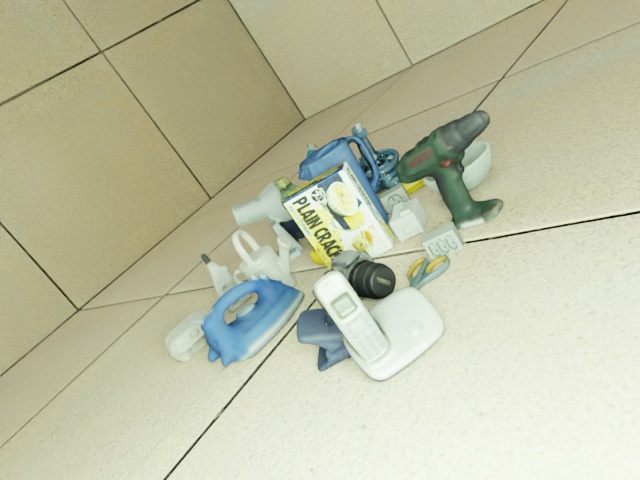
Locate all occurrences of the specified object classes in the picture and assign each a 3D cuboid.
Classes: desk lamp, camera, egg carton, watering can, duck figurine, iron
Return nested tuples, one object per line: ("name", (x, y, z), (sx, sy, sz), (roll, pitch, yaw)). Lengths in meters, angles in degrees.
("desk lamp", (-0.133, -0.041, 1.603), (0.203, 0.214, 0.117), (-37, 18, -7))
("camera", (0.070, 0.079, 1.110), (0.143, 0.101, 0.136), (-42, 19, -22))
("egg carton", (-0.320, 0.239, 1.448), (0.150, 0.069, 0.107), (-40, 18, -18))
("watering can", (-0.144, 0.051, 1.415), (0.173, 0.194, 0.100), (-35, 18, -2))
("duck figurine", (0.013, 0.005, 1.432), (0.104, 0.086, 0.077), (-35, 18, -1))
("iron", (-0.157, 0.153, 1.258), (0.259, 0.142, 0.118), (-44, 20, -28))

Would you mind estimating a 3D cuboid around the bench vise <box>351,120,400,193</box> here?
("bench vise", (0.132, -0.225, 1.597), (0.122, 0.220, 0.206), (-42, 19, -23))

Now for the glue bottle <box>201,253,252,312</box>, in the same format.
("glue bottle", (-0.258, 0.104, 1.516), (0.078, 0.173, 0.037), (-40, 19, -17))

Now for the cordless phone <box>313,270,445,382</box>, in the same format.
("cordless phone", (0.087, 0.106, 0.866), (0.147, 0.185, 0.094), (-37, 18, -7))

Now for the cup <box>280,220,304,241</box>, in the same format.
("cup", (-0.088, -0.036, 1.708), (0.091, 0.095, 0.118), (-19, 23, 40))

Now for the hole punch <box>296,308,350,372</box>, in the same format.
("hole punch", (0.019, 0.158, 1.010), (0.101, 0.091, 0.108), (-30, 18, 13))

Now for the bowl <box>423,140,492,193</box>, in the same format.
("bowl", (0.323, -0.151, 1.301), (0.167, 0.075, 0.167), (-31, 18, 11))

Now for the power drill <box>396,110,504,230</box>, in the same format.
("power drill", (0.268, -0.130, 1.119), (0.228, 0.209, 0.076), (-17, 25, 44))
